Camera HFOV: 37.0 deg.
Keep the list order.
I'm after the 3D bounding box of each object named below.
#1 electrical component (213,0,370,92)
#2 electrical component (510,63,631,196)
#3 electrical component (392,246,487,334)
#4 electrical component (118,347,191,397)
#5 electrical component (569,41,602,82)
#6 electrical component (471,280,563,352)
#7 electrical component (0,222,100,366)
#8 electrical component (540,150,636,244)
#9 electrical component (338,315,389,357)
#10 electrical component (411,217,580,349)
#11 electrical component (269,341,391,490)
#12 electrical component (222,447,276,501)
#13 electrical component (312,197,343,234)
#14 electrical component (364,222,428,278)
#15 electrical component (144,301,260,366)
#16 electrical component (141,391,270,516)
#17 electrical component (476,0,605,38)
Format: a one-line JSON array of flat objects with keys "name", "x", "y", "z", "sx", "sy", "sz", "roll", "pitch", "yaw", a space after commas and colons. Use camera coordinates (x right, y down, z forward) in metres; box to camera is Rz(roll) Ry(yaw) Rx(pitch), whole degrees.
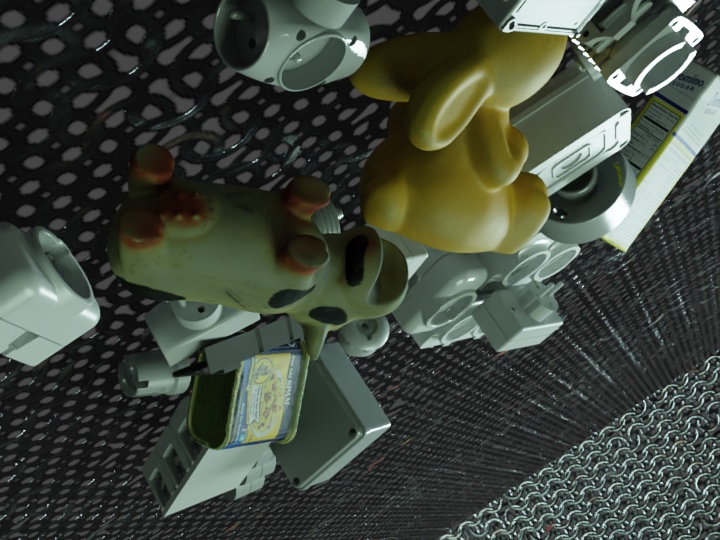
[{"name": "electrical component", "x": -0.025, "y": -0.137, "z": 0.566, "sx": 0.077, "sy": 0.044, "sz": 0.079, "roll": -8, "pitch": 148, "yaw": -48}, {"name": "electrical component", "x": 0.156, "y": -0.108, "z": 0.869, "sx": 0.113, "sy": 0.057, "sz": 0.078, "roll": -33, "pitch": 159, "yaw": 2}, {"name": "electrical component", "x": 0.071, "y": 0.015, "z": 1.019, "sx": 0.054, "sy": 0.059, "sz": 0.095, "roll": -7, "pitch": 147, "yaw": -49}, {"name": "electrical component", "x": -0.165, "y": 0.082, "z": 0.862, "sx": 0.046, "sy": 0.040, "sz": 0.040, "roll": -5, "pitch": 146, "yaw": -40}, {"name": "electrical component", "x": 0.190, "y": -0.171, "z": 0.802, "sx": 0.065, "sy": 0.044, "sz": 0.044, "roll": -33, "pitch": 160, "yaw": 14}, {"name": "electrical component", "x": 0.165, "y": 0.035, "z": 1.039, "sx": 0.083, "sy": 0.047, "sz": 0.075, "roll": -4, "pitch": 145, "yaw": -52}, {"name": "electrical component", "x": -0.199, "y": 0.013, "z": 0.638, "sx": 0.059, "sy": 0.053, "sz": 0.095, "roll": -34, "pitch": 159, "yaw": 2}, {"name": "electrical component", "x": 0.192, "y": -0.074, "z": 0.946, "sx": 0.099, "sy": 0.099, "sz": 0.064, "roll": -35, "pitch": 153, "yaw": 7}, {"name": "electrical component", "x": -0.001, "y": 0.065, "z": 1.049, "sx": 0.048, "sy": 0.048, "sz": 0.062, "roll": -23, "pitch": 163, "yaw": -24}, {"name": "electrical component", "x": 0.134, "y": 0.002, "z": 1.078, "sx": 0.105, "sy": 0.060, "sz": 0.186, "roll": -7, "pitch": 148, "yaw": -48}, {"name": "electrical component", "x": -0.043, "y": 0.144, "z": 1.074, "sx": 0.109, "sy": 0.108, "sz": 0.056, "roll": -45, "pitch": 159, "yaw": 28}, {"name": "electrical component", "x": -0.135, "y": 0.207, "z": 1.160, "sx": 0.074, "sy": 0.052, "sz": 0.138, "roll": -18, "pitch": 155, "yaw": -33}, {"name": "electrical component", "x": -0.048, "y": -0.031, "z": 0.771, "sx": 0.081, "sy": 0.043, "sz": 0.043, "roll": -20, "pitch": 156, "yaw": -31}, {"name": "electrical component", "x": 0.000, "y": 0.000, "z": 0.901, "sx": 0.076, "sy": 0.047, "sz": 0.083, "roll": -13, "pitch": 152, "yaw": -41}, {"name": "electrical component", "x": -0.120, "y": 0.028, "z": 0.798, "sx": 0.077, "sy": 0.044, "sz": 0.079, "roll": -28, "pitch": 159, "yaw": -12}, {"name": "electrical component", "x": -0.145, "y": 0.166, "z": 1.042, "sx": 0.089, "sy": 0.061, "sz": 0.150, "roll": -16, "pitch": 153, "yaw": -38}, {"name": "electrical component", "x": 0.103, "y": -0.180, "z": 0.626, "sx": 0.096, "sy": 0.061, "sz": 0.061, "roll": -9, "pitch": 148, "yaw": -45}]
